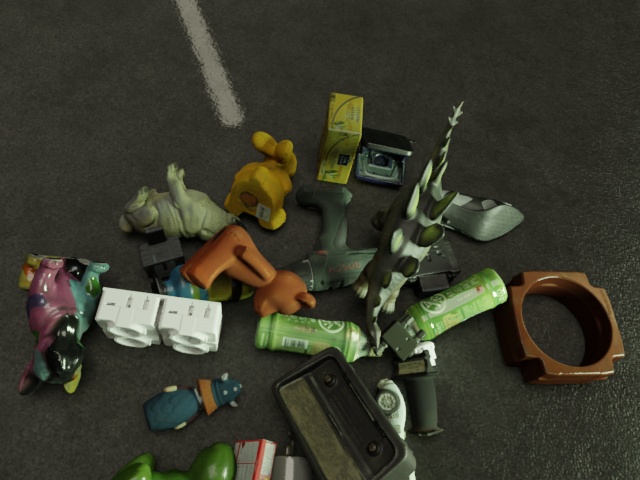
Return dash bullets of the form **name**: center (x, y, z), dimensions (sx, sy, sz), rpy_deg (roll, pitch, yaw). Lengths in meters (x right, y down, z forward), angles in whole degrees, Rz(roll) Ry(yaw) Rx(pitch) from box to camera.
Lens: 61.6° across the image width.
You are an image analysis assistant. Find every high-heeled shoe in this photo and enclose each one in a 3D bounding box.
- **high-heeled shoe**: center (0.297, -0.068, 1.128), dimensions (0.249, 0.086, 0.145), rpy_deg (1, 29, -29)

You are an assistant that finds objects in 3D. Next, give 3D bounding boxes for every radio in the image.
- **radio**: center (0.034, 0.284, 0.822), dimensions (0.131, 0.073, 0.230), rpy_deg (-34, 50, -5)

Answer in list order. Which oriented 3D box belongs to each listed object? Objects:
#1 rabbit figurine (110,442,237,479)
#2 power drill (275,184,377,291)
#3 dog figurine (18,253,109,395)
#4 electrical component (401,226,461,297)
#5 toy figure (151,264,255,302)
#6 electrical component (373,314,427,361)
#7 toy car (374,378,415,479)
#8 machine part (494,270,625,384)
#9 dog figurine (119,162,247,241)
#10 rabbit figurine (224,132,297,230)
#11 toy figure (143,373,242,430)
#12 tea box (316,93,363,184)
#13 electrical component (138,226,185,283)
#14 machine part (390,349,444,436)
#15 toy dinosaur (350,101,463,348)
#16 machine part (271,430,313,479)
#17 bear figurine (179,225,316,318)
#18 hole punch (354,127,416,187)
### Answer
- **rabbit figurine**: center (-0.194, 0.366, 0.772), dimensions (0.170, 0.121, 0.159), rpy_deg (-22, 74, -17)
- **power drill**: center (-0.002, -0.003, 1.023), dimensions (0.232, 0.086, 0.207), rpy_deg (-1, 59, -11)
- **dog figurine**: center (-0.429, 0.134, 0.869), dimensions (0.108, 0.192, 0.219), rpy_deg (14, 82, -43)
- **electrical component**: center (0.203, 0.044, 1.043), dimensions (0.115, 0.058, 0.134), rpy_deg (-9, 64, -11)
- **toy figure**: center (-0.199, 0.077, 0.948), dimensions (0.180, 0.082, 0.089), rpy_deg (-16, 92, -25)
- **electrical component**: center (0.136, 0.174, 0.923), dimensions (0.094, 0.021, 0.063), rpy_deg (-40, 92, -17)
- **toy car**: center (0.117, 0.327, 0.869), dimensions (0.056, 0.073, 0.202), rpy_deg (-1, 63, -5)
- **machine part**: center (0.438, 0.162, 1.002), dimensions (0.201, 0.087, 0.201), rpy_deg (2, 61, -9)
- **dog figurine**: center (-0.250, -0.022, 0.992), dimensions (0.172, 0.121, 0.190), rpy_deg (-41, 91, 7)
- **rabbit figurine**: center (-0.102, -0.133, 1.051), dimensions (0.122, 0.162, 0.173), rpy_deg (19, 42, 15)
- **toy figure**: center (-0.204, 0.256, 0.865), dimensions (0.154, 0.064, 0.058), rpy_deg (-14, 28, -21)
- **tea box**: center (0.038, -0.200, 1.082), dimensions (0.068, 0.169, 0.098), rpy_deg (7, 63, -4)
- **electrical component**: center (-0.277, 0.024, 0.942), dimensions (0.075, 0.119, 0.048), rpy_deg (-15, 65, -19)
- **machine part**: center (0.168, 0.263, 0.919), dimensions (0.084, 0.039, 0.139), rpy_deg (-20, 68, 27)
- **toy dinosaur**: center (0.162, -0.035, 0.932), dimensions (0.105, 0.198, 0.471), rpy_deg (23, 64, -6)
- **machine part**: center (-0.051, 0.411, 0.797), dimensions (0.079, 0.079, 0.243), rpy_deg (6, 60, -6)
- **bear figurine**: center (-0.114, 0.073, 0.881), dimensions (0.132, 0.120, 0.195), rpy_deg (-47, 108, -16)
- **hole punch**: center (0.132, -0.178, 1.144), dimensions (0.142, 0.092, 0.116), rpy_deg (9, 32, -1)
